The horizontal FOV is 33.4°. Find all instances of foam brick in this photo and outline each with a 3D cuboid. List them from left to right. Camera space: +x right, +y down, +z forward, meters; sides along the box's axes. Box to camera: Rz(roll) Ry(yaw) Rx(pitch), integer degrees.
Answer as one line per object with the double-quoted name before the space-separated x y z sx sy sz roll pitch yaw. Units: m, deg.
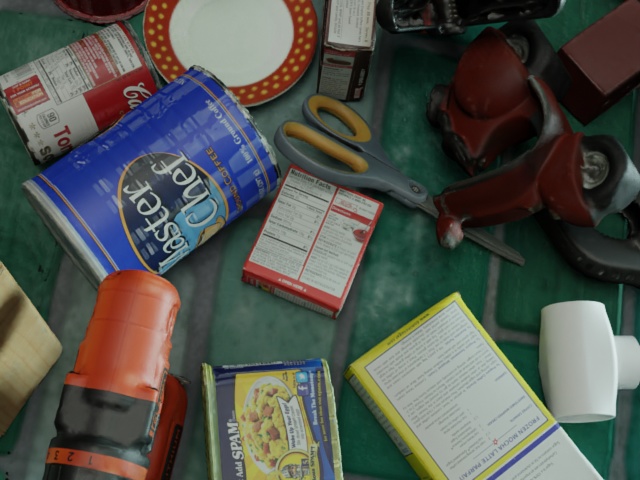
"foam brick" 0.215 -0.133 0.795 0.078 0.053 0.051 -36 79 -13

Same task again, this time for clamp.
"clamp" 0.097 -0.159 0.733 0.120 0.171 0.039 1 103 2
"clamp" 0.245 -0.003 0.765 0.210 0.036 0.164 35 64 10

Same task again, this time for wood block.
"wood block" -0.224 0.055 0.623 0.090 0.206 0.090 32 72 5

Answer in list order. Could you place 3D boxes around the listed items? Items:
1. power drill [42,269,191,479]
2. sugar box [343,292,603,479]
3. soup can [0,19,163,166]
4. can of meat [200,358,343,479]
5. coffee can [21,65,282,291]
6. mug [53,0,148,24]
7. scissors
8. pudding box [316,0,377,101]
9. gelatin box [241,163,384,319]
"power drill" -0.117 0.126 0.619 0.057 0.188 0.184 14 71 -2
"sugar box" 0.105 0.131 0.710 0.093 0.048 0.176 -34 82 -13
"soup can" -0.168 -0.103 0.748 0.102 0.068 0.068 -27 77 -12
"can of meat" -0.033 0.129 0.694 0.084 0.057 0.102 -4 74 -8
"coffee can" -0.111 -0.036 0.713 0.140 0.103 0.103 -38 79 -14
"mug" -0.171 -0.226 0.778 0.117 0.081 0.093 40 74 8
"scissors" 0.059 -0.049 0.771 0.201 0.016 0.096 21 40 -18
"pudding box" 0.021 -0.169 0.771 0.039 0.090 0.113 3 73 -2
"gelatin box" -0.005 0.001 0.748 0.073 0.030 0.089 22 70 3
